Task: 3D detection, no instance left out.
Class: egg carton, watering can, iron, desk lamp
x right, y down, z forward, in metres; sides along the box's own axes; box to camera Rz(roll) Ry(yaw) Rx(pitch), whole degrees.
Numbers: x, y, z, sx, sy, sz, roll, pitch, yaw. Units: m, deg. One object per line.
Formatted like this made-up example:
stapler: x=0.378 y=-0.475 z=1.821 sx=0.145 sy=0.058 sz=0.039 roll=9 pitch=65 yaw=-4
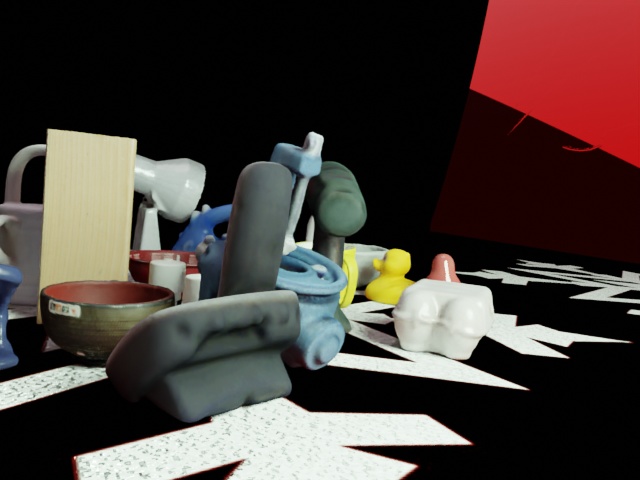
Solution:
egg carton: x=0.148 y=0.089 z=0.670 sx=0.107 sy=0.069 sz=0.151 roll=7 pitch=5 yaw=20
watering can: x=-0.352 y=-0.023 z=0.727 sx=0.101 sy=0.194 sz=0.172 roll=4 pitch=5 yaw=-10
iron: x=-0.158 y=-0.003 z=1.023 sx=0.258 sy=0.141 sz=0.119 roll=6 pitch=5 yaw=11
desk lamp: x=-0.322 y=-0.056 z=1.053 sx=0.204 sy=0.213 sz=0.117 roll=2 pitch=5 yaw=-32

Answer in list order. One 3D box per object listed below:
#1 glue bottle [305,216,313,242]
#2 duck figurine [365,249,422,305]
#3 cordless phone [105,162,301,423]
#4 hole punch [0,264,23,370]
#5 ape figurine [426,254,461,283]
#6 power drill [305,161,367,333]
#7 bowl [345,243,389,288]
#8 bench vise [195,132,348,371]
glue bottle: x=-0.005 y=0.002 z=0.939 sx=0.037 sy=0.173 sz=0.078 roll=5 pitch=5 yaw=-1
duck figurine: x=0.127 y=0.058 z=0.926 sx=0.104 sy=0.086 sz=0.078 roll=8 pitch=5 yaw=30
cordless phone: x=-0.078 y=0.029 z=0.436 sx=0.093 sy=0.185 sz=0.148 roll=8 pitch=6 yaw=34
hole punch: x=-0.302 y=0.056 z=0.446 sx=0.100 sy=0.091 sz=0.109 roll=9 pitch=6 yaw=41
ape figurine: x=0.183 y=0.066 z=0.852 sx=0.077 sy=0.092 sz=0.076 roll=7 pitch=5 yaw=22
power drill: x=0.007 y=0.003 z=0.719 sx=0.075 sy=0.208 sz=0.229 roll=4 pitch=5 yaw=-8
bowl: x=0.045 y=0.047 z=1.046 sx=0.167 sy=0.075 sz=0.167 roll=5 pitch=5 yaw=0
bench vise: x=-0.063 y=0.003 z=0.569 sx=0.206 sy=0.220 sz=0.122 roll=7 pitch=5 yaw=26
